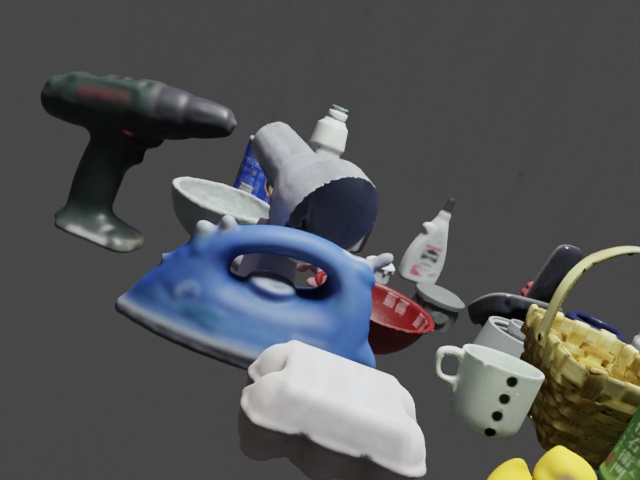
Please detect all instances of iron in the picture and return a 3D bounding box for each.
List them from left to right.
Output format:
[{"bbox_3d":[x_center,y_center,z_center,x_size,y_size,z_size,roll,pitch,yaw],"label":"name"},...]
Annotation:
[{"bbox_3d":[-0.056,0.044,0.569,0.259,0.141,0.118,18,14,-15],"label":"iron"}]

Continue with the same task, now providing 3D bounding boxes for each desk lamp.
[{"bbox_3d":[-0.049,-0.020,0.671,0.118,0.213,0.202,9,19,-43],"label":"desk lamp"}]

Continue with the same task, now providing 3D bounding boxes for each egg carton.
[{"bbox_3d":[0.009,0.140,0.455,0.150,0.069,0.107,21,14,-6],"label":"egg carton"}]

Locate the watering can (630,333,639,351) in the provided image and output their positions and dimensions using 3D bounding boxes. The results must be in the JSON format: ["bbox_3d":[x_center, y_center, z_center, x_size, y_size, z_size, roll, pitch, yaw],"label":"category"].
[{"bbox_3d":[0.475,0.173,0.780,0.101,0.194,0.173,20,14,-8],"label":"watering can"}]

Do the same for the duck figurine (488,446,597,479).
[{"bbox_3d":[0.178,0.202,0.447,0.078,0.086,0.104,18,14,-16],"label":"duck figurine"}]

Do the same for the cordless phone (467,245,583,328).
[{"bbox_3d":[0.344,0.081,0.947,0.148,0.185,0.094,15,15,-27],"label":"cordless phone"}]

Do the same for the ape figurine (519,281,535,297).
[{"bbox_3d":[0.391,0.118,1.072,0.076,0.092,0.078,26,14,17],"label":"ape figurine"}]

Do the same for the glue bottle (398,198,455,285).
[{"bbox_3d":[0.212,0.001,1.074,0.078,0.173,0.037,17,15,-20],"label":"glue bottle"}]

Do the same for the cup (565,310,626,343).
[{"bbox_3d":[0.415,0.168,0.917,0.092,0.095,0.117,20,14,-7],"label":"cup"}]

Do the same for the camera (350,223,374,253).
[{"bbox_3d":[0.021,-0.042,1.096,0.143,0.101,0.137,26,14,16],"label":"camera"}]

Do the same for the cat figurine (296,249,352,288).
[{"bbox_3d":[0.008,0.003,0.870,0.067,0.118,0.127,12,17,-35],"label":"cat figurine"}]

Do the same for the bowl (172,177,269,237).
[{"bbox_3d":[-0.146,-0.030,0.849,0.167,0.075,0.167,21,14,-5],"label":"bowl"}]

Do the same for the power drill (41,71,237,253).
[{"bbox_3d":[-0.233,-0.097,0.691,0.229,0.208,0.076,23,14,3],"label":"power drill"}]
